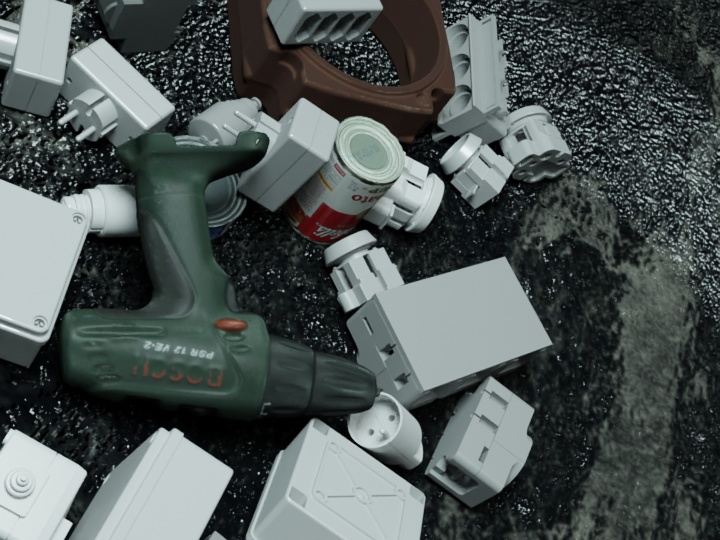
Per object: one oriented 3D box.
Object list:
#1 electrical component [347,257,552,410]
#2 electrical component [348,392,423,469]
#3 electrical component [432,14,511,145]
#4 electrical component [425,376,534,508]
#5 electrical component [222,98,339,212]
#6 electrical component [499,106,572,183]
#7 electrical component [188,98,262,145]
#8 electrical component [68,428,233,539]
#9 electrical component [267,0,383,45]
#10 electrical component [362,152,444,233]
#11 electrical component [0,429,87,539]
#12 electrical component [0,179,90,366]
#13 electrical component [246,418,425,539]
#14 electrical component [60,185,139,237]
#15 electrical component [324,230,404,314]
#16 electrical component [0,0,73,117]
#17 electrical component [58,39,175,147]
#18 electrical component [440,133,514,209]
[{"bbox_3d":[0.074,0.055,0.910,0.150,0.061,0.089,-15,71,-37],"label":"electrical component"},{"bbox_3d":[0.024,0.127,0.833,0.081,0.043,0.043,51,27,-58],"label":"electrical component"},{"bbox_3d":[0.113,-0.186,1.080,0.063,0.079,0.121,33,46,-40],"label":"electrical component"},{"bbox_3d":[0.102,0.143,0.880,0.056,0.050,0.089,37,49,-7],"label":"electrical component"},{"bbox_3d":[-0.073,-0.100,0.854,0.076,0.083,0.047,32,47,-20],"label":"electrical component"},{"bbox_3d":[0.173,-0.128,1.085,0.078,0.058,0.057,7,55,-48],"label":"electrical component"},{"bbox_3d":[-0.112,-0.126,0.921,0.040,0.040,0.078,45,49,0],"label":"electrical component"},{"bbox_3d":[-0.143,0.169,0.676,0.056,0.109,0.108,36,49,-11],"label":"electrical component"},{"bbox_3d":[-0.037,-0.238,0.919,0.083,0.047,0.075,-11,68,-36],"label":"electrical component"},{"bbox_3d":[0.039,-0.068,0.967,0.057,0.058,0.078,25,52,-13],"label":"electrical component"},{"bbox_3d":[-0.208,0.146,0.657,0.061,0.096,0.061,33,50,-11],"label":"electrical component"},{"bbox_3d":[-0.258,-0.004,0.746,0.109,0.056,0.108,23,52,-18],"label":"electrical component"},{"bbox_3d":[-0.014,0.176,0.759,0.109,0.056,0.108,36,23,-7],"label":"electrical component"},{"bbox_3d":[-0.198,-0.045,0.818,0.078,0.040,0.040,-3,64,-33],"label":"electrical component"},{"bbox_3d":[0.000,0.000,0.910,0.066,0.048,0.055,-23,83,-39],"label":"electrical component"},{"bbox_3d":[-0.273,-0.175,0.848,0.076,0.047,0.083,13,56,-25],"label":"electrical component"},{"bbox_3d":[-0.208,-0.128,0.859,0.083,0.047,0.075,44,49,-1],"label":"electrical component"},{"bbox_3d":[0.111,-0.098,1.038,0.055,0.048,0.066,44,49,-11],"label":"electrical component"}]
